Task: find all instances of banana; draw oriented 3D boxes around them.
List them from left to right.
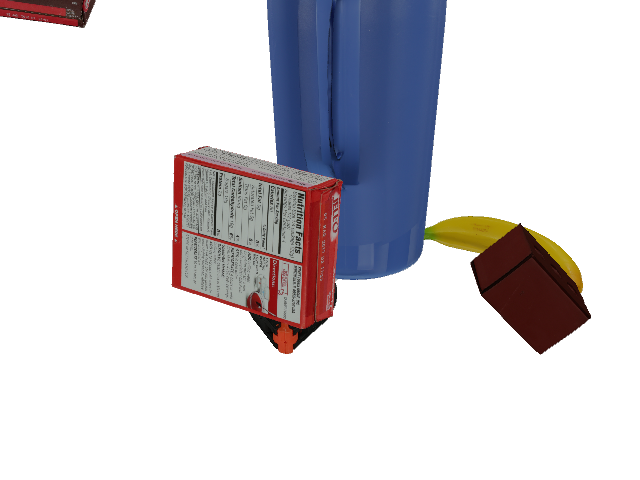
[{"bbox_3d":[0.181,0.011,1.032,0.198,0.037,0.069,18,48,43],"label":"banana"}]

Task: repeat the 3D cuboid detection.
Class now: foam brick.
[{"bbox_3d":[0.162,0.038,0.826,0.051,0.078,0.053,-39,23,17],"label":"foam brick"}]

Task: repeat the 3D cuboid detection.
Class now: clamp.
[{"bbox_3d":[-0.033,0.027,0.941,0.120,0.039,0.171,2,38,15],"label":"clamp"}]

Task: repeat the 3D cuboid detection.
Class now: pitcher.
[{"bbox_3d":[0.022,-0.095,0.773,0.149,0.243,0.145,-12,24,-27],"label":"pitcher"}]

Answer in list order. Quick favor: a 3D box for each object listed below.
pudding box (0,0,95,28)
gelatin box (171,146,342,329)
[{"bbox_3d":[-0.233,-0.225,0.901,0.090,0.039,0.113,8,36,-5],"label":"pudding box"},{"bbox_3d":[-0.033,-0.003,0.540,0.089,0.073,0.030,15,23,31],"label":"gelatin box"}]
